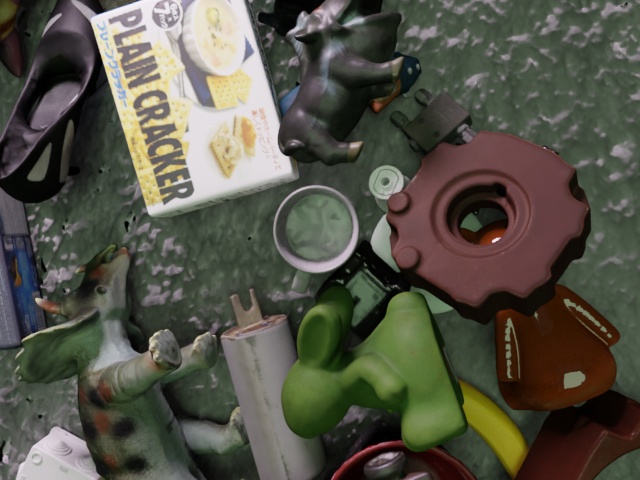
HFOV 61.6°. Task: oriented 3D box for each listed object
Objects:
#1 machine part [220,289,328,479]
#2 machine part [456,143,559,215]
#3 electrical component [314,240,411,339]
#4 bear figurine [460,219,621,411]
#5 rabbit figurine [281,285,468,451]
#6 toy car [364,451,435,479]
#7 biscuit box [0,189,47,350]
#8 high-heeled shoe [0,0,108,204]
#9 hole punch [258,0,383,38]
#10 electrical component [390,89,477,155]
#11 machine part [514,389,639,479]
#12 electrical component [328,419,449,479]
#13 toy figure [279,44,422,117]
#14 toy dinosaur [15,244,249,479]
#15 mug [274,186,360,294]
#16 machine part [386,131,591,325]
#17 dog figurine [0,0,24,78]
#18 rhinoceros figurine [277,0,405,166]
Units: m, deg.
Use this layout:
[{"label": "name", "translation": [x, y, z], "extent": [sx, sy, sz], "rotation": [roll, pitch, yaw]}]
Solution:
[{"label": "machine part", "translation": [-0.048, 0.171, 0.579], "extent": [0.079, 0.079, 0.243], "rotation": [-16, 92, 5]}, {"label": "machine part", "translation": [0.184, -0.069, 0.565], "extent": [0.139, 0.039, 0.084], "rotation": [-6, 81, 5]}, {"label": "electrical component", "translation": [0.035, 0.068, 0.578], "extent": [0.075, 0.048, 0.119], "rotation": [38, 112, 3]}, {"label": "bear figurine", "translation": [0.210, 0.069, 0.549], "extent": [0.120, 0.132, 0.196], "rotation": [-26, 73, 4]}, {"label": "rabbit figurine", "translation": [0.034, 0.127, 0.504], "extent": [0.170, 0.121, 0.159], "rotation": [-21, 95, 13]}, {"label": "toy car", "translation": [0.014, 0.255, 0.478], "extent": [0.202, 0.053, 0.089], "rotation": [-27, 79, 11]}, {"label": "biscuit box", "translation": [-0.365, 0.023, 0.602], "extent": [0.063, 0.059, 0.202], "rotation": [-9, 92, 4]}, {"label": "high-heeled shoe", "translation": [-0.278, -0.162, 0.543], "extent": [0.086, 0.145, 0.248], "rotation": [3, 95, 3]}, {"label": "hole punch", "translation": [0.014, -0.264, 0.554], "extent": [0.142, 0.092, 0.115], "rotation": [10, 125, 1]}, {"label": "electrical component", "translation": [0.120, -0.116, 0.559], "extent": [0.063, 0.021, 0.094], "rotation": [-42, 63, 3]}, {"label": "machine part", "translation": [0.304, 0.266, 0.536], "extent": [0.201, 0.087, 0.201], "rotation": [26, 93, -9]}, {"label": "electrical component", "translation": [0.080, 0.268, 0.585], "extent": [0.115, 0.058, 0.134], "rotation": [42, 95, -1]}, {"label": "toy figure", "translation": [0.036, -0.153, 0.566], "extent": [0.154, 0.058, 0.064], "rotation": [-21, 135, 5]}, {"label": "toy dinosaur", "translation": [-0.185, 0.206, 0.577], "extent": [0.192, 0.131, 0.404], "rotation": [-17, 96, 17]}, {"label": "mug", "translation": [-0.001, -0.002, 0.550], "extent": [0.081, 0.107, 0.109], "rotation": [11, 98, 4]}, {"label": "machine part", "translation": [0.149, -0.016, 0.490], "extent": [0.179, 0.056, 0.179], "rotation": [-10, 63, 20]}, {"label": "dog figurine", "translation": [-0.321, -0.287, 0.562], "extent": [0.192, 0.108, 0.219], "rotation": [1, 98, 2]}, {"label": "rhinoceros figurine", "translation": [0.019, -0.160, 0.501], "extent": [0.112, 0.073, 0.190], "rotation": [20, 102, 4]}]
